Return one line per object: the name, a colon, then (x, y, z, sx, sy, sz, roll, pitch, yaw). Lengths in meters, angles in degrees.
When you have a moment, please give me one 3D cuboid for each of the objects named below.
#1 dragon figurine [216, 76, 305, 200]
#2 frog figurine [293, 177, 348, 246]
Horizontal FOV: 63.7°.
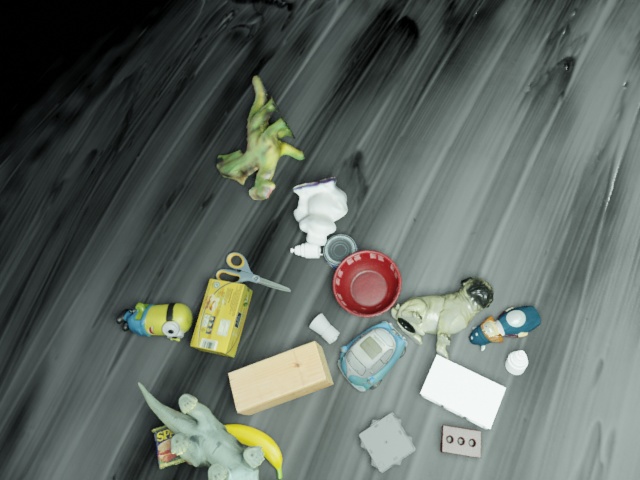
dragon figurine: (-0.192, -0.269, 1.426, 0.242, 0.120, 0.418, -33, 56, 6)
frog figurine: (0.004, -0.065, 1.294, 0.137, 0.122, 0.160, -9, 84, -7)
